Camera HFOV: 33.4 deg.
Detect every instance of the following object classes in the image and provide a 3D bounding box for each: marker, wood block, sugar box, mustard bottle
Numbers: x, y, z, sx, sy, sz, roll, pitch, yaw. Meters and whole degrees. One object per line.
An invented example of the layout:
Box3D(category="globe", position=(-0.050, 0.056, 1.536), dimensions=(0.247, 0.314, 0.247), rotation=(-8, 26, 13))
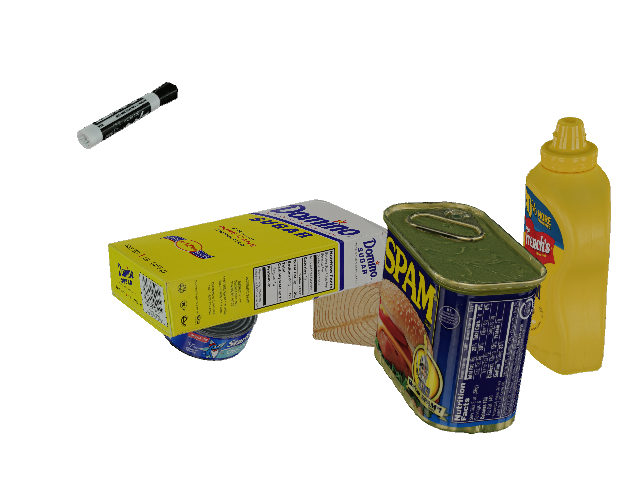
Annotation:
Box3D(category="marker", position=(-0.180, -0.121, 1.015), dimensions=(0.020, 0.020, 0.120), rotation=(0, 29, 44))
Box3D(category="wood block", position=(0.057, 0.064, 1.524), dimensions=(0.091, 0.090, 0.206), rotation=(6, 22, 11))
Box3D(category="sugar box", position=(-0.048, 0.014, 0.746), dimensions=(0.175, 0.048, 0.093), rotation=(-16, 26, -31))
Box3D(category="mustard bottle", position=(0.186, -0.001, 0.812), dimensions=(0.058, 0.192, 0.096), rotation=(-6, 26, -6))

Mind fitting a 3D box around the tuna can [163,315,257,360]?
Box3D(category="tuna can", position=(-0.103, 0.070, 0.975), dimensions=(0.086, 0.034, 0.086), rotation=(15, 34, -11))

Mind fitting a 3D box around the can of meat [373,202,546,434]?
Box3D(category="can of meat", position=(0.066, 0.037, 0.542), dimensions=(0.057, 0.084, 0.102), rotation=(-3, 24, -17))
